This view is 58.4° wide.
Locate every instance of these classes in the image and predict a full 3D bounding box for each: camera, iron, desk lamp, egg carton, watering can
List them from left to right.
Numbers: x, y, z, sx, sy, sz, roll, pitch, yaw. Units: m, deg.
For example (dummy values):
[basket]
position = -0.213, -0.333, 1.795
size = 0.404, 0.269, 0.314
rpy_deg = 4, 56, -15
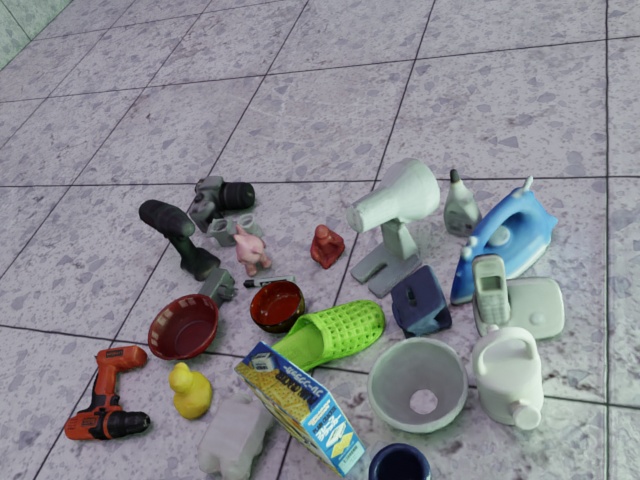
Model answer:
[camera]
position = -0.241, -0.103, 1.425
size = 0.136, 0.101, 0.143
rpy_deg = -2, 49, 21
[egg carton]
position = -0.145, 0.343, 1.000
size = 0.107, 0.070, 0.150
rpy_deg = 7, 53, 28
[desk lamp]
position = 0.139, -0.029, 1.117
size = 0.203, 0.214, 0.117
rpy_deg = -40, 47, -15
[iron]
position = 0.323, -0.001, 1.065
size = 0.259, 0.142, 0.118
rpy_deg = -41, 47, -16
[watering can]
position = 0.285, 0.199, 0.861
size = 0.101, 0.194, 0.172
rpy_deg = -32, 45, -7

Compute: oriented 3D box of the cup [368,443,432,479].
[cup]
position = 0.124, 0.373, 0.842
size = 0.091, 0.095, 0.117
rpy_deg = -8, 47, 16

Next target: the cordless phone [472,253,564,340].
[cordless phone]
position = 0.325, 0.087, 0.953
size = 0.147, 0.185, 0.094
rpy_deg = -11, 47, 14

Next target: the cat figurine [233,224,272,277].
[cat figurine]
position = -0.159, 0.015, 1.272
size = 0.067, 0.118, 0.127
rpy_deg = -28, 45, -3

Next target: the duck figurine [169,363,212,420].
[duck figurine]
position = -0.256, 0.282, 1.091
size = 0.077, 0.086, 0.104
rpy_deg = -23, 45, 2

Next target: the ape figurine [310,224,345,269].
[ape figurine]
position = 0.011, 0.004, 1.227
size = 0.077, 0.092, 0.076
rpy_deg = -14, 46, 11

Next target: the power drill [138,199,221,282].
[power drill]
position = -0.311, -0.004, 1.289
size = 0.228, 0.209, 0.076
rpy_deg = 27, 64, 38

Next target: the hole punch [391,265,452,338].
[hole punch]
position = 0.181, 0.116, 1.054
size = 0.101, 0.091, 0.108
rpy_deg = -20, 45, 5

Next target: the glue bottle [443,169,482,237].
[glue bottle]
position = 0.276, -0.075, 1.130
size = 0.077, 0.173, 0.037
rpy_deg = 17, 58, 34

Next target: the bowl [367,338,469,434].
[bowl]
position = 0.165, 0.251, 0.950
size = 0.167, 0.075, 0.167
rpy_deg = -12, 46, 13
